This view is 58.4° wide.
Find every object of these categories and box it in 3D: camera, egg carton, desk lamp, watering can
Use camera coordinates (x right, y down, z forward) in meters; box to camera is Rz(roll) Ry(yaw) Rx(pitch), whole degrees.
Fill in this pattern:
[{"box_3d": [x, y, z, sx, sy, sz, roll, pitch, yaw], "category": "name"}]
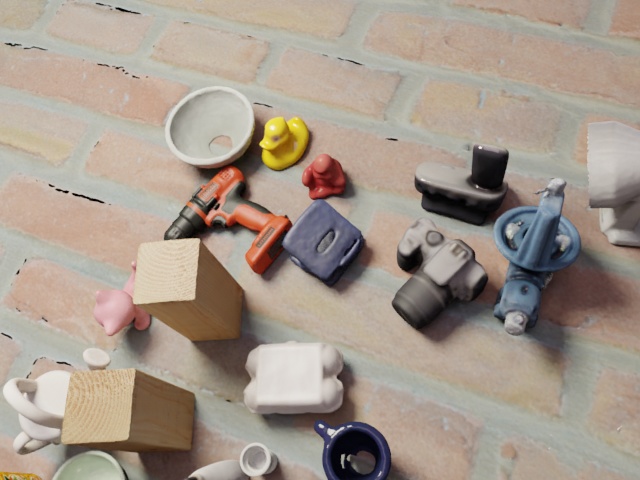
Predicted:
[{"box_3d": [0.162, 0.055, 0.871, 0.137, 0.101, 0.143, -44, 67, -10], "category": "camera"}, {"box_3d": [-0.039, 0.206, 0.856, 0.150, 0.069, 0.107, -4, 66, 8], "category": "egg carton"}, {"box_3d": [0.464, -0.081, 0.817, 0.203, 0.214, 0.118, 6, 68, 12], "category": "desk lamp"}, {"box_3d": [-0.376, 0.234, 0.832, 0.100, 0.194, 0.173, 15, 70, 16], "category": "watering can"}]

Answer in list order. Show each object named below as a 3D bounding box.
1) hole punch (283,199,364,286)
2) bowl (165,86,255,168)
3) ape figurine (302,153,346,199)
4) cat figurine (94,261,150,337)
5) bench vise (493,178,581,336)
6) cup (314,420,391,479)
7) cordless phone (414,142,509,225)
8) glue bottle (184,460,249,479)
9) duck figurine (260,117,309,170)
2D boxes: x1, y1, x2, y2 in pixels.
[{"box_3d": [0.008, 0.003, 0.924, 0.101, 0.091, 0.109, 33, 76, 21], "category": "hole punch"}, {"box_3d": [-0.192, -0.194, 1.052, 0.167, 0.075, 0.167, -3, 66, 8], "category": "bowl"}, {"box_3d": [0.008, -0.115, 0.975, 0.077, 0.092, 0.076, 28, 74, 20], "category": "ape figurine"}, {"box_3d": [-0.314, 0.095, 0.924, 0.067, 0.118, 0.128, 17, 71, 16], "category": "cat figurine"}, {"box_3d": [0.308, 0.024, 0.794, 0.121, 0.220, 0.207, -2, 66, 9], "category": "bench vise"}, {"box_3d": [0.043, 0.295, 0.790, 0.117, 0.095, 0.092, 34, 76, 21], "category": "cup"}, {"box_3d": [0.220, -0.110, 0.886, 0.147, 0.185, 0.094, 13, 70, 15], "category": "cordless phone"}, {"box_3d": [-0.151, 0.328, 0.765, 0.078, 0.173, 0.037, -39, 66, -8], "category": "glue bottle"}, {"box_3d": [-0.068, -0.187, 1.022, 0.077, 0.086, 0.105, 35, 77, 21], "category": "duck figurine"}]
